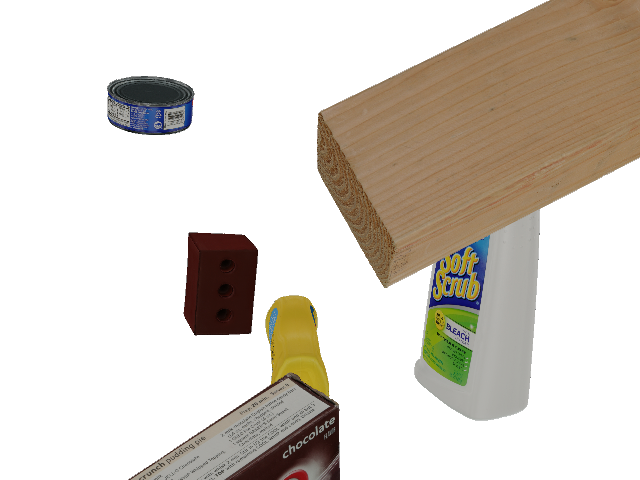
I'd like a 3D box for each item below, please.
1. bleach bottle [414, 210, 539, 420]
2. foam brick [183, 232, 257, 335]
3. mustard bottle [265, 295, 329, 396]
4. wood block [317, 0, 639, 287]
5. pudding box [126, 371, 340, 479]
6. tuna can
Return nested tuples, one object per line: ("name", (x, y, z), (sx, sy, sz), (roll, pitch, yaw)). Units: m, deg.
("bleach bottle", (0.126, 0.008, 0.829), (0.068, 0.251, 0.103), (-9, 22, -26))
("foam brick", (-0.087, 0.037, 0.926), (0.053, 0.078, 0.051), (0, 15, -18))
("mustard bottle", (-0.028, 0.113, 1.125), (0.058, 0.096, 0.191), (-3, 26, -4))
("wood block", (0.109, -0.066, 0.629), (0.206, 0.091, 0.090), (-27, -16, -9))
("pudding box", (-0.041, 0.127, 0.494), (0.039, 0.090, 0.113), (30, 47, 34))
("tuna can", (-0.170, -0.135, 1.066), (0.086, 0.034, 0.086), (5, 26, -3))
